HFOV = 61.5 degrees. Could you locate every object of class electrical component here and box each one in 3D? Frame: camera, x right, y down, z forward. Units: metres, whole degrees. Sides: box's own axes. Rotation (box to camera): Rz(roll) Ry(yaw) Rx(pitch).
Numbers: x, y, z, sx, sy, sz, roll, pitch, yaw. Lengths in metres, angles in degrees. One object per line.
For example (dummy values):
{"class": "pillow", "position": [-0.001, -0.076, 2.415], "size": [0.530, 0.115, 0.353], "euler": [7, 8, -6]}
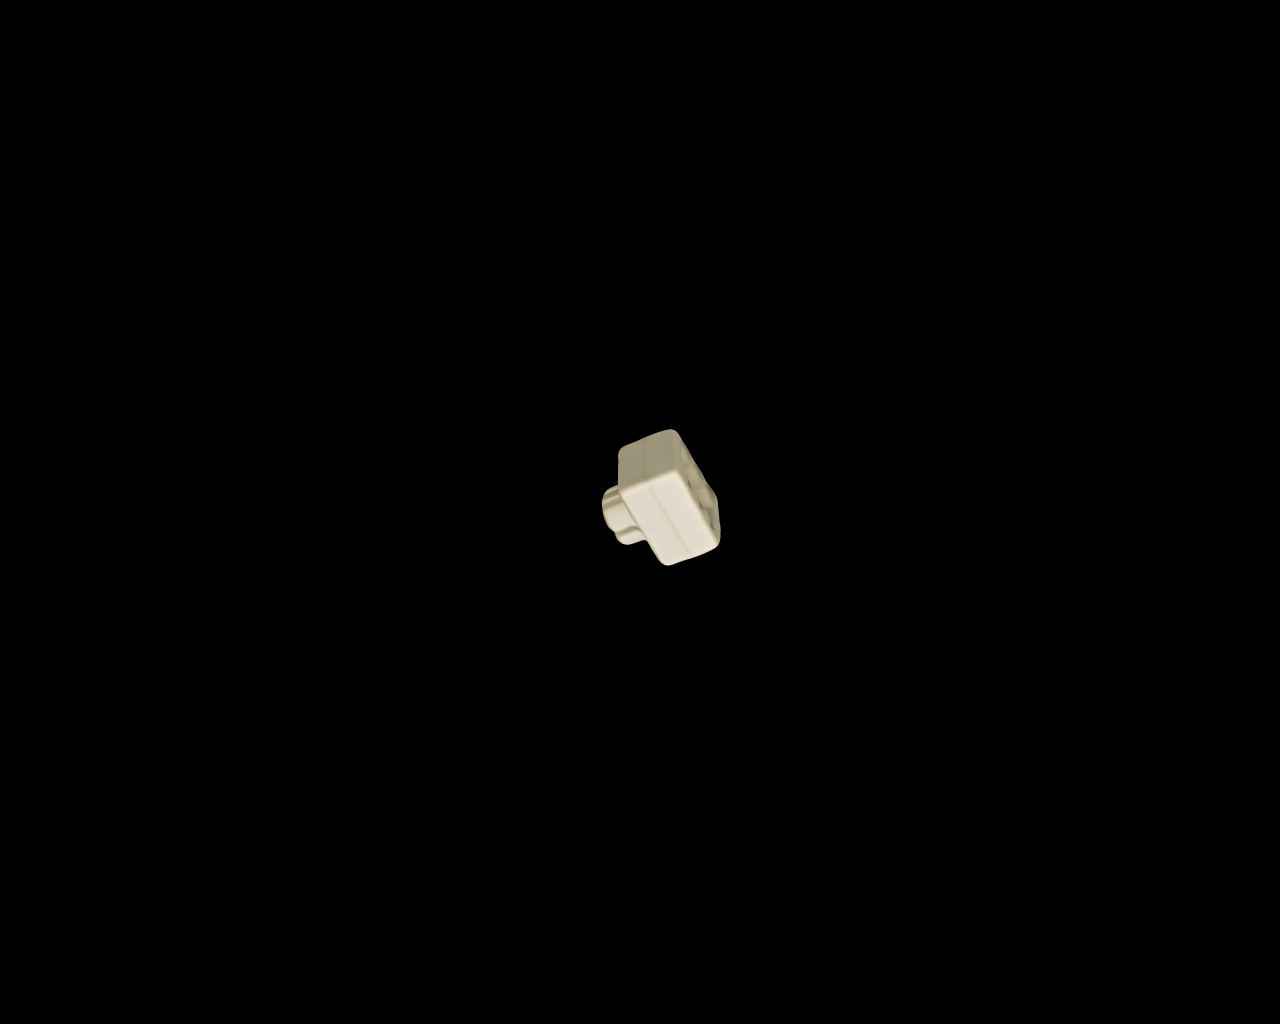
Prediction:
{"class": "electrical component", "position": [0.001, -0.003, 0.650], "size": [0.076, 0.065, 0.047], "euler": [-21, 36, 16]}
